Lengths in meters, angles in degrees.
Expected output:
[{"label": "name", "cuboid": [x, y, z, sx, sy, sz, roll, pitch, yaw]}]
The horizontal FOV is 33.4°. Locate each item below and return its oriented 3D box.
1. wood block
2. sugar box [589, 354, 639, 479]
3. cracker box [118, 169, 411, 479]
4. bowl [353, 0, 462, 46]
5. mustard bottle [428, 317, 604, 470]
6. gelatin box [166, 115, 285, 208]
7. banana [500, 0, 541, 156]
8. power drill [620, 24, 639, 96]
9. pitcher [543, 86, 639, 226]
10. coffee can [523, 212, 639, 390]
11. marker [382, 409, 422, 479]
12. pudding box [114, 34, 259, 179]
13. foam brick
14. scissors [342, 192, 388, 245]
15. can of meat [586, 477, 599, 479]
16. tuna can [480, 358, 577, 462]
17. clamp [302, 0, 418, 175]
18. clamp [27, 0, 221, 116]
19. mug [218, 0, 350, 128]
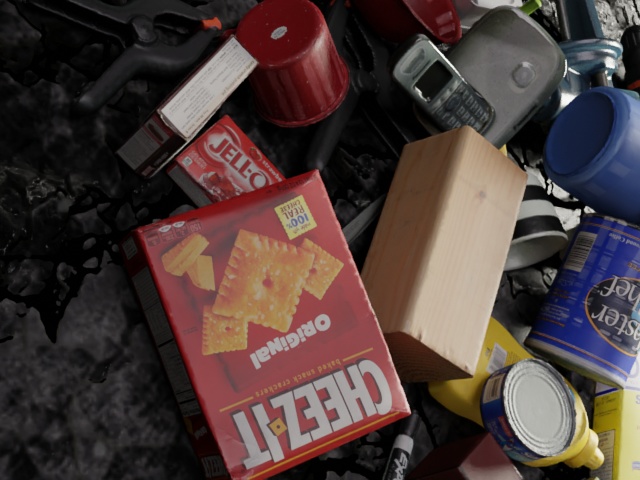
[{"label": "wood block", "cuboid": [0.104, 0.014, 0.953, 0.090, 0.090, 0.206, 34, 62, -28]}, {"label": "sugar box", "cuboid": [0.320, 0.190, 1.068, 0.093, 0.048, 0.176, 25, 60, -22]}, {"label": "cracker box", "cuboid": [-0.043, 0.070, 0.845, 0.164, 0.072, 0.214, -19, 85, -25]}, {"label": "bowl", "cuboid": [0.073, -0.250, 1.063, 0.162, 0.055, 0.162, 40, 32, -33]}, {"label": "mustard bottle", "cuboid": [0.191, 0.154, 0.991, 0.191, 0.058, 0.096, 38, 51, -14]}, {"label": "gelatin box", "cuboid": [-0.078, -0.053, 0.922, 0.089, 0.030, 0.073, 48, 53, -7]}, {"label": "banana", "cuboid": [0.178, -0.157, 1.103, 0.037, 0.070, 0.198, 17, 80, -34]}, {"label": "power drill", "cuboid": [0.447, -0.168, 1.291, 0.187, 0.057, 0.184, -2, 75, -30]}, {"label": "pitcher", "cuboid": [0.346, -0.050, 1.068, 0.242, 0.149, 0.145, 25, 78, -28]}, {"label": "coffee can", "cuboid": [0.270, 0.058, 1.022, 0.102, 0.103, 0.140, 27, 85, -21]}, {"label": "marker", "cuboid": [0.064, 0.199, 0.916, 0.020, 0.020, 0.121, 33, 57, -18]}, {"label": "pudding box", "cuboid": [-0.110, -0.110, 0.887, 0.039, 0.090, 0.113, 42, 54, -12]}, {"label": "foam brick", "cuboid": [0.122, 0.207, 0.914, 0.051, 0.078, 0.053, -38, 94, -39]}, {"label": "scissors", "cuboid": [-0.006, 0.001, 0.955, 0.096, 0.016, 0.201, 38, 55, -14]}, {"label": "can of meat", "cuboid": [0.230, 0.273, 0.970, 0.101, 0.058, 0.084, -16, 77, -37]}, {"label": "tuna can", "cuboid": [0.180, 0.148, 0.925, 0.086, 0.034, 0.086, 15, 61, -30]}, {"label": "clamp", "cuboid": [0.044, -0.139, 1.032, 0.164, 0.036, 0.210, 12, 63, -37]}, {"label": "clamp", "cuboid": [-0.166, -0.180, 0.914, 0.171, 0.039, 0.120, -27, 92, -41]}, {"label": "mug", "cuboid": [-0.037, -0.163, 0.946, 0.117, 0.081, 0.093, 16, 66, 23]}]
